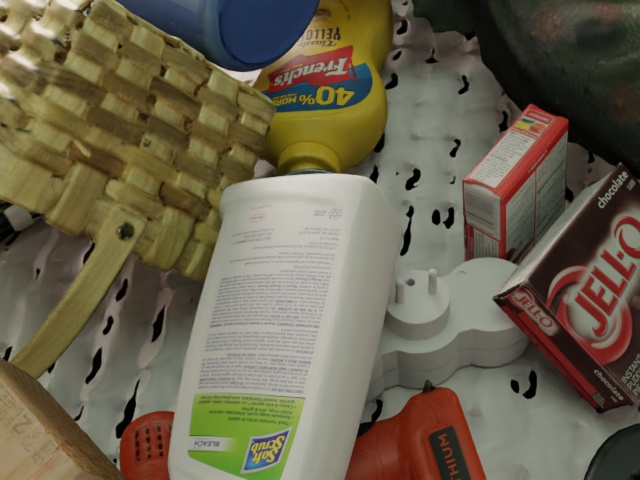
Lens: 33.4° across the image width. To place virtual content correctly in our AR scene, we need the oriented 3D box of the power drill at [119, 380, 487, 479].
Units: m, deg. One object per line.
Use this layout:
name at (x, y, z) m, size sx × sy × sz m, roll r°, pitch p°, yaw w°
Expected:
power drill at (-0.006, 0.153, 0.525) m, size 0.187 × 0.057 × 0.184 m, roll -11°, pitch 51°, yaw -3°

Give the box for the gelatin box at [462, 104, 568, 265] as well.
gelatin box at (0.116, -0.024, 0.634) m, size 0.030 × 0.089 × 0.073 m, roll 28°, pitch 60°, yaw 29°

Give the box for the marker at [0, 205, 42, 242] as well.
marker at (-0.179, -0.028, 0.714) m, size 0.121 × 0.020 × 0.020 m, roll -31°, pitch 55°, yaw -18°

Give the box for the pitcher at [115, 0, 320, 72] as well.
pitcher at (-0.113, -0.202, 0.736) m, size 0.243 × 0.145 × 0.149 m, roll 34°, pitch 21°, yaw 31°

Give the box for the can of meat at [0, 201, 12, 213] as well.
can of meat at (-0.233, -0.078, 0.719) m, size 0.057 × 0.084 × 0.102 m, roll -37°, pitch 56°, yaw -22°

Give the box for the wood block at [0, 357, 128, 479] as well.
wood block at (-0.194, 0.155, 0.481) m, size 0.206 × 0.091 × 0.090 m, roll -45°, pitch 70°, yaw -8°

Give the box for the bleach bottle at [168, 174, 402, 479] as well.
bleach bottle at (-0.030, 0.082, 0.513) m, size 0.103 × 0.068 × 0.250 m, roll -4°, pitch 50°, yaw 26°

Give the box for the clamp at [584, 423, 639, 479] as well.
clamp at (0.214, 0.125, 0.538) m, size 0.209 × 0.036 × 0.165 m, roll -32°, pitch 54°, yaw -17°

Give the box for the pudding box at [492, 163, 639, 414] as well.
pudding box at (0.162, 0.026, 0.595) m, size 0.090 × 0.039 × 0.113 m, roll 47°, pitch 57°, yaw -4°

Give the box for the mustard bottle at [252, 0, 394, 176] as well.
mustard bottle at (-0.001, -0.098, 0.728) m, size 0.096 × 0.058 × 0.191 m, roll -1°, pitch 51°, yaw 10°

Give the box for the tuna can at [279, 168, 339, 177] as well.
tuna can at (-0.004, 0.001, 0.639) m, size 0.086 × 0.033 × 0.086 m, roll -1°, pitch 82°, yaw 6°
